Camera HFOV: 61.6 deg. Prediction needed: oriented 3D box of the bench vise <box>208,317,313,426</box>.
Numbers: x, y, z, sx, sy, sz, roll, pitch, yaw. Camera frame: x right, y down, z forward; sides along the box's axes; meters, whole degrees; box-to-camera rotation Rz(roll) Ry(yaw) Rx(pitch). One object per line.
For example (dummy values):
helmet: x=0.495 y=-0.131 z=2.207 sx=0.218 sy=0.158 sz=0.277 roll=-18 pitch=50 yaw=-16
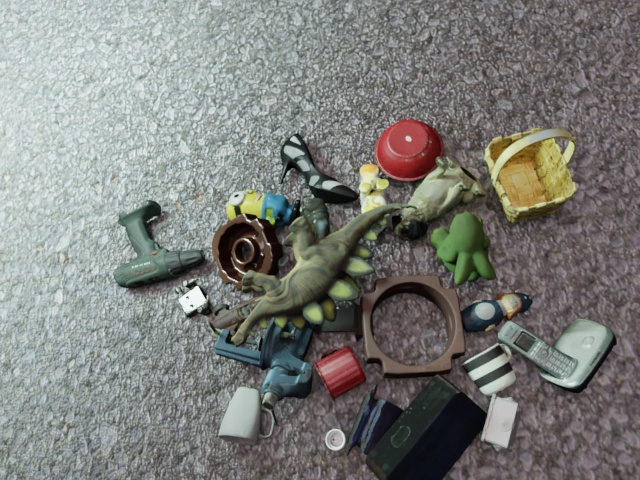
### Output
bench vise: x=-0.123 y=0.243 z=1.126 sx=0.241 sy=0.128 sz=0.224 roll=13 pitch=54 yaw=10

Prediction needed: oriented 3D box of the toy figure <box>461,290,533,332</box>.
toy figure: x=0.367 y=0.146 z=1.109 sx=0.154 sy=0.058 sz=0.064 roll=-22 pitch=88 yaw=2

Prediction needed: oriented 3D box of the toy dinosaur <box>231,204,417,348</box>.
toy dinosaur: x=0.001 y=0.053 z=1.107 sx=0.198 sy=0.105 sz=0.471 roll=43 pitch=80 yaw=5

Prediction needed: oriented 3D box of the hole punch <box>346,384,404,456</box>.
hole punch: x=0.111 y=0.365 z=1.051 sx=0.092 sy=0.115 sz=0.142 roll=24 pitch=76 yaw=12

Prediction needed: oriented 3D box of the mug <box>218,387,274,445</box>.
mug: x=-0.149 y=0.367 z=1.126 sx=0.110 sy=0.080 sz=0.107 roll=8 pitch=61 yaw=-1

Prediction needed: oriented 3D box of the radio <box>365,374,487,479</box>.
radio: x=0.200 y=0.374 z=1.006 sx=0.229 sy=0.131 sz=0.073 roll=-48 pitch=31 yaw=-9

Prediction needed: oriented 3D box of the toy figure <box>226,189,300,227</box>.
toy figure: x=-0.138 y=-0.070 z=1.293 sx=0.180 sy=0.082 sz=0.089 roll=9 pitch=98 yaw=9

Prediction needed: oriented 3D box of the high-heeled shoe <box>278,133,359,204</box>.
high-heeled shoe: x=0.004 y=-0.176 z=1.298 sx=0.249 sy=0.086 sz=0.145 roll=18 pitch=76 yaw=25

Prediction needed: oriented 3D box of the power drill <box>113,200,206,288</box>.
power drill: x=-0.408 y=0.008 z=1.330 sx=0.232 sy=0.086 sz=0.207 roll=-25 pitch=73 yaw=5

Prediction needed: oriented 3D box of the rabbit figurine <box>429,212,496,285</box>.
rabbit figurine: x=0.296 y=0.015 z=1.113 sx=0.121 sy=0.170 sz=0.159 roll=-11 pitch=66 yaw=9

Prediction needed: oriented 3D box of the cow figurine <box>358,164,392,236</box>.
cow figurine: x=0.125 y=-0.093 z=1.244 sx=0.068 sy=0.098 sz=0.167 roll=-4 pitch=53 yaw=1

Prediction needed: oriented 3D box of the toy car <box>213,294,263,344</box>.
toy car: x=-0.152 y=0.160 z=1.222 sx=0.202 sy=0.053 sz=0.089 roll=-26 pitch=62 yaw=3

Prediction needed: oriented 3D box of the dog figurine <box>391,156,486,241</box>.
dog figurine: x=0.261 y=-0.081 z=1.213 sx=0.190 sy=0.172 sz=0.121 roll=-50 pitch=55 yaw=29

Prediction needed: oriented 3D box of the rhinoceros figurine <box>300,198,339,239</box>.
rhinoceros figurine: x=-0.003 y=-0.004 z=1.227 sx=0.073 sy=0.112 sz=0.190 roll=-2 pitch=81 yaw=-11

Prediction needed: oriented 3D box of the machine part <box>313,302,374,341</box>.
machine part: x=0.049 y=0.179 z=1.176 sx=0.139 sy=0.039 sz=0.084 roll=-2 pitch=74 yaw=10

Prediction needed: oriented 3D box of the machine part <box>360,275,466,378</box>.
machine part: x=0.187 y=0.178 z=1.105 sx=0.202 sy=0.087 sz=0.201 roll=-3 pitch=68 yaw=0

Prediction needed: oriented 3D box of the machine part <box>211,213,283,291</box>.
machine part: x=-0.167 y=0.027 z=1.239 sx=0.180 sy=0.056 sz=0.179 roll=0 pitch=90 yaw=31

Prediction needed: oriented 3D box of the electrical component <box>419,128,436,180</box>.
electrical component: x=0.234 y=-0.208 z=1.283 sx=0.075 sy=0.047 sz=0.119 roll=11 pitch=70 yaw=17

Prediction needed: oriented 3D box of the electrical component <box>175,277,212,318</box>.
electrical component: x=-0.296 y=0.137 z=1.265 sx=0.078 sy=0.045 sz=0.102 roll=-28 pitch=65 yaw=-1

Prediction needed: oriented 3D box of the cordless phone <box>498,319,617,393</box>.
cordless phone: x=0.459 y=0.197 z=1.055 sx=0.184 sy=0.088 sz=0.146 roll=35 pitch=80 yaw=27
